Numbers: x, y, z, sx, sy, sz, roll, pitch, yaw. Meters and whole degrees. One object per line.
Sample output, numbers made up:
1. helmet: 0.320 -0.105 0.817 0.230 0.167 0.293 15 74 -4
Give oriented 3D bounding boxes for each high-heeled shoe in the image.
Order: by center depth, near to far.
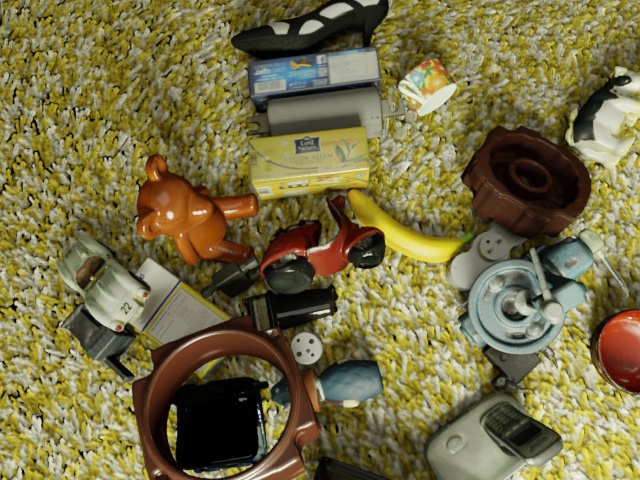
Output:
1. high-heeled shoe: -0.014 -0.361 0.859 0.249 0.086 0.145 3 75 -1

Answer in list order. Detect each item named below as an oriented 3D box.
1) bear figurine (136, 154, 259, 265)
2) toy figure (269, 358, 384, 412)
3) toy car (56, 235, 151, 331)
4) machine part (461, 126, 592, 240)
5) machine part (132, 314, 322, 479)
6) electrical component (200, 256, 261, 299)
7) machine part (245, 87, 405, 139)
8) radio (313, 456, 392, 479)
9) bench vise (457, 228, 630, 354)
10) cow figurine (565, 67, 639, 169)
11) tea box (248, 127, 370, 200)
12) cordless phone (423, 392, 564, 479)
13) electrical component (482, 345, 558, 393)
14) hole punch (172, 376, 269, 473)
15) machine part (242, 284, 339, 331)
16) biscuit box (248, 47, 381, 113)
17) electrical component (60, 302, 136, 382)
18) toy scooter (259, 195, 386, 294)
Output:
1. bear figurine: -0.163 -0.035 0.733 0.132 0.195 0.120 3 75 3
2. toy figure: 0.009 0.204 0.741 0.155 0.064 0.057 -12 115 5
3. toy car: -0.308 0.057 0.759 0.202 0.056 0.073 30 80 40
4. machine part: 0.291 -0.082 0.761 0.179 0.056 0.179 6 55 -9
5. machine part: -0.114 0.206 0.655 0.201 0.087 0.201 -20 60 -8
6. electrical component: -0.124 0.059 0.773 0.094 0.063 0.021 -34 62 -2
7. machine part: 0.008 -0.184 0.817 0.243 0.079 0.079 -6 77 1
8. radio: 0.095 0.351 0.665 0.230 0.131 0.073 16 81 7
9. bench vise: 0.279 0.064 0.668 0.224 0.240 0.129 -26 84 7
10. cow figurine: 0.435 -0.199 0.804 0.098 0.068 0.167 26 79 15
11. tea box: -0.014 -0.111 0.792 0.170 0.098 0.068 -7 79 0
12. cordless phone: 0.213 0.263 0.651 0.146 0.184 0.089 -33 83 -4
13. electrical component: 0.273 0.163 0.741 0.102 0.045 0.078 -35 79 -5
14. hole punch: -0.131 0.254 0.732 0.142 0.092 0.116 -10 56 3
15. machine part: -0.040 0.101 0.778 0.139 0.039 0.084 -16 69 1
16. biscuit box: -0.009 -0.248 0.840 0.203 0.062 0.059 -6 77 2
17. electrical component: -0.300 0.144 0.763 0.119 0.074 0.048 37 83 14
18. toy scooter: -0.002 -0.002 0.771 0.184 0.075 0.135 -16 50 7
